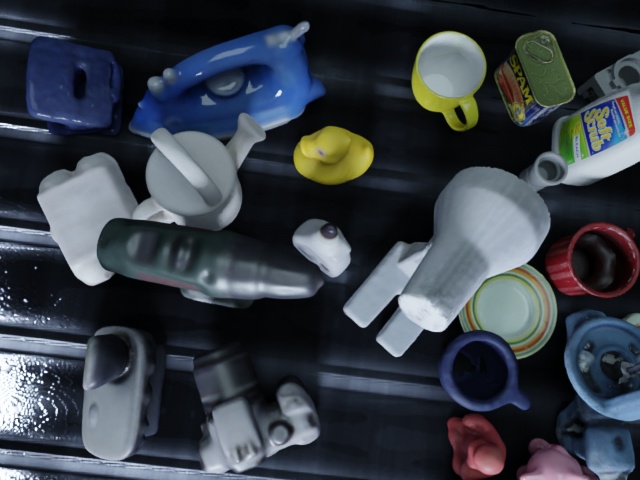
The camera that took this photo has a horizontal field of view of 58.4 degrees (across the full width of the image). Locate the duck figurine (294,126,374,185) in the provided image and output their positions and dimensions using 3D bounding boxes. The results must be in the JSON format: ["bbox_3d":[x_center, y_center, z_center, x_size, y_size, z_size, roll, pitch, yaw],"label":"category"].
[{"bbox_3d":[0.019,-0.116,0.730,0.104,0.086,0.077,-1,81,-5],"label":"duck figurine"}]

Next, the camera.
[{"bbox_3d":[-0.084,0.186,0.666,0.143,0.100,0.137,-19,83,-7],"label":"camera"}]

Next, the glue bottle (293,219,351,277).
[{"bbox_3d":[0.006,0.002,0.666,0.078,0.173,0.037,42,80,3],"label":"glue bottle"}]

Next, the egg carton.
[{"bbox_3d":[-0.273,-0.026,0.700,0.107,0.069,0.150,-28,84,-8],"label":"egg carton"}]

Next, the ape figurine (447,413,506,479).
[{"bbox_3d":[0.191,0.253,0.683,0.076,0.092,0.078,32,80,1],"label":"ape figurine"}]

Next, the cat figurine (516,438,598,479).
[{"bbox_3d":[0.290,0.285,0.673,0.128,0.117,0.067,30,80,1],"label":"cat figurine"}]

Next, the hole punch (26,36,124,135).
[{"bbox_3d":[-0.301,-0.191,0.713,0.101,0.091,0.109,-1,81,-5],"label":"hole punch"}]

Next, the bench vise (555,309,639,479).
[{"bbox_3d":[0.354,0.180,0.643,0.121,0.219,0.207,-13,82,-6],"label":"bench vise"}]

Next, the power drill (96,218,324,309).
[{"bbox_3d":[-0.114,0.030,0.634,0.229,0.208,0.076,10,80,-3],"label":"power drill"}]

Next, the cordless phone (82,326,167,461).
[{"bbox_3d":[-0.230,0.166,0.615,0.094,0.185,0.147,0,81,-4],"label":"cordless phone"}]

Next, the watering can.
[{"bbox_3d":[-0.141,-0.079,0.656,0.101,0.194,0.173,29,80,1],"label":"watering can"}]

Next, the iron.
[{"bbox_3d":[-0.124,-0.197,0.702,0.258,0.141,0.118,-21,83,-7],"label":"iron"}]

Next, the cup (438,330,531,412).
[{"bbox_3d":[0.192,0.163,0.695,0.118,0.095,0.092,34,80,1],"label":"cup"}]

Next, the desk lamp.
[{"bbox_3d":[0.139,0.034,0.651,0.118,0.213,0.203,40,80,3],"label":"desk lamp"}]
